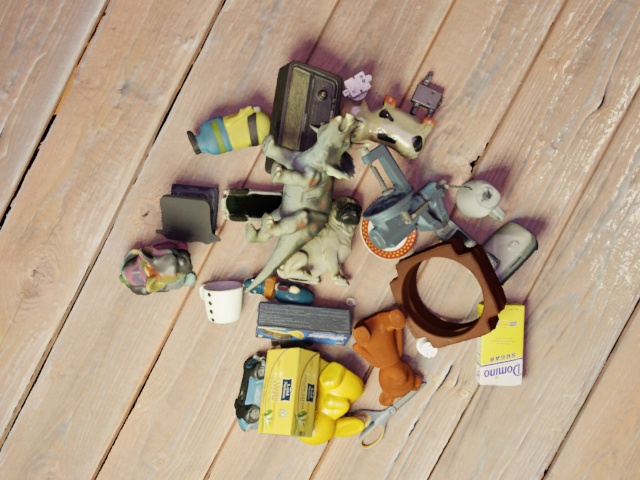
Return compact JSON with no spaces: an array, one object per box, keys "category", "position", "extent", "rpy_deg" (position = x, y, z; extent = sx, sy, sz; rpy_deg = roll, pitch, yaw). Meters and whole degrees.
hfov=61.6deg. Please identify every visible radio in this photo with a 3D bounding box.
[{"category":"radio","position":[-0.033,-0.243,1.130],"extent":[0.131,0.073,0.229],"rpy_deg":[8,93,-26]}]

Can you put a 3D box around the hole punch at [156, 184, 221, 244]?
[{"category":"hole punch","position":[-0.280,-0.060,1.168],"extent":[0.142,0.092,0.115],"rpy_deg":[5,121,-1]}]

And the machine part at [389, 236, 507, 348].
[{"category":"machine part","position":[0.264,0.107,1.111],"extent":[0.201,0.087,0.201],"rpy_deg":[-26,90,34]}]

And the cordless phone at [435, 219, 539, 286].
[{"category":"cordless phone","position":[0.353,0.000,1.152],"extent":[0.184,0.088,0.146],"rpy_deg":[43,93,13]}]

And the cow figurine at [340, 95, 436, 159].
[{"category":"cow figurine","position":[0.133,-0.237,1.146],"extent":[0.195,0.085,0.127],"rpy_deg":[27,87,-1]}]

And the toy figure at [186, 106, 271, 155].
[{"category":"toy figure","position":[-0.190,-0.228,1.154],"extent":[0.180,0.082,0.089],"rpy_deg":[-23,111,-5]}]

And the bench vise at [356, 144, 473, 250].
[{"category":"bench vise","position":[0.164,-0.104,1.111],"extent":[0.224,0.129,0.240],"rpy_deg":[-36,103,-9]}]

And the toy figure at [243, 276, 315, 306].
[{"category":"toy figure","position":[-0.091,0.112,1.172],"extent":[0.154,0.058,0.064],"rpy_deg":[21,112,-4]}]

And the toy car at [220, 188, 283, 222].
[{"category":"toy car","position":[-0.117,-0.074,1.170],"extent":[0.202,0.056,0.073],"rpy_deg":[3,98,3]}]

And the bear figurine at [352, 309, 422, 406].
[{"category":"bear figurine","position":[0.146,0.253,1.140],"extent":[0.120,0.132,0.196],"rpy_deg":[-22,85,-7]}]

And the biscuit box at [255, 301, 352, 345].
[{"category":"biscuit box","position":[-0.034,0.178,1.142],"extent":[0.203,0.059,0.063],"rpy_deg":[7,55,-9]}]

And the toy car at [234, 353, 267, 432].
[{"category":"toy car","position":[-0.122,0.333,1.169],"extent":[0.103,0.109,0.161],"rpy_deg":[15,80,-22]}]

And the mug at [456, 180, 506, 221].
[{"category":"mug","position":[0.345,-0.078,1.131],"extent":[0.081,0.107,0.109],"rpy_deg":[-43,89,4]}]

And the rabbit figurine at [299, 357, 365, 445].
[{"category":"rabbit figurine","position":[0.016,0.357,1.145],"extent":[0.162,0.122,0.173],"rpy_deg":[47,61,-31]}]

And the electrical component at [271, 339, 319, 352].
[{"category":"electrical component","position":[-0.056,0.224,1.186],"extent":[0.102,0.045,0.078],"rpy_deg":[-7,120,4]}]

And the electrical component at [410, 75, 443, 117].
[{"category":"electrical component","position":[0.234,-0.309,1.168],"extent":[0.063,0.021,0.094],"rpy_deg":[23,92,0]}]

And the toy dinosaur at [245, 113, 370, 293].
[{"category":"toy dinosaur","position":[-0.032,-0.077,1.067],"extent":[0.192,0.131,0.404],"rpy_deg":[4,118,-26]}]

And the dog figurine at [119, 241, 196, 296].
[{"category":"dog figurine","position":[-0.345,0.059,1.100],"extent":[0.192,0.219,0.108],"rpy_deg":[-10,89,1]}]

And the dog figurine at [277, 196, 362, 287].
[{"category":"dog figurine","position":[0.000,-0.003,1.158],"extent":[0.172,0.121,0.190],"rpy_deg":[5,78,-1]}]

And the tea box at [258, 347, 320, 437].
[{"category":"tea box","position":[-0.063,0.310,1.096],"extent":[0.098,0.068,0.169],"rpy_deg":[-16,59,41]}]
